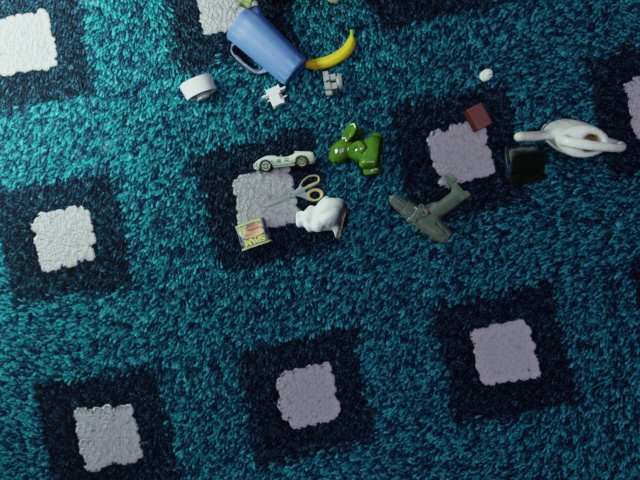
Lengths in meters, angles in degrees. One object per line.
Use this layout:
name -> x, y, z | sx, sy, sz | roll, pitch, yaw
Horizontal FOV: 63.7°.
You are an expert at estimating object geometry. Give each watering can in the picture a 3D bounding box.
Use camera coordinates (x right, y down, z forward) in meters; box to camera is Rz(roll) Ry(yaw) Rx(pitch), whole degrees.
watering can -> 0.741, -0.316, 1.576 | 0.348, 0.228, 0.102 | 7, 111, 0

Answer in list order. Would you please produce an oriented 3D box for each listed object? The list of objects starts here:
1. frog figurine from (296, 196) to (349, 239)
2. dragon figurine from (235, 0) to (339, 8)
frog figurine -> 0.005, -0.082, 1.637 | 0.160, 0.120, 0.140 | 16, 59, 9
dragon figurine -> -0.155, -0.787, 1.588 | 0.244, 0.120, 0.415 | -39, 67, -7
